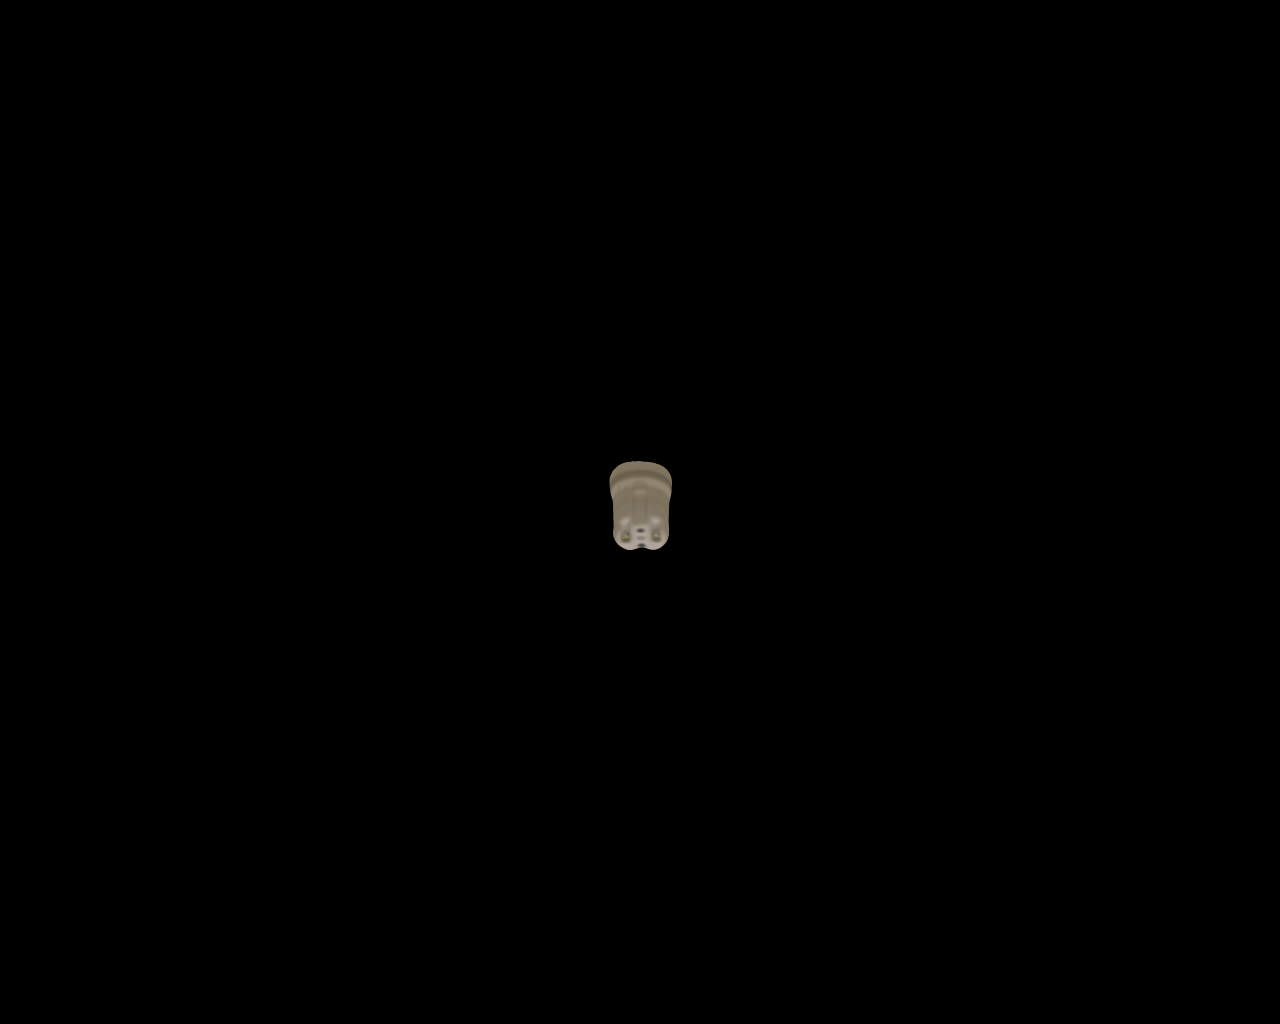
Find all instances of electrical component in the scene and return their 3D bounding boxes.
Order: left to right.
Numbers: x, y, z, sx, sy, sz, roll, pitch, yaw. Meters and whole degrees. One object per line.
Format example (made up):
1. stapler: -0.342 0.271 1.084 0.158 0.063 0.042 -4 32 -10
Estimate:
1. electrical component: 0.001 -0.003 0.650 0.040 0.046 0.040 0 -32 0
